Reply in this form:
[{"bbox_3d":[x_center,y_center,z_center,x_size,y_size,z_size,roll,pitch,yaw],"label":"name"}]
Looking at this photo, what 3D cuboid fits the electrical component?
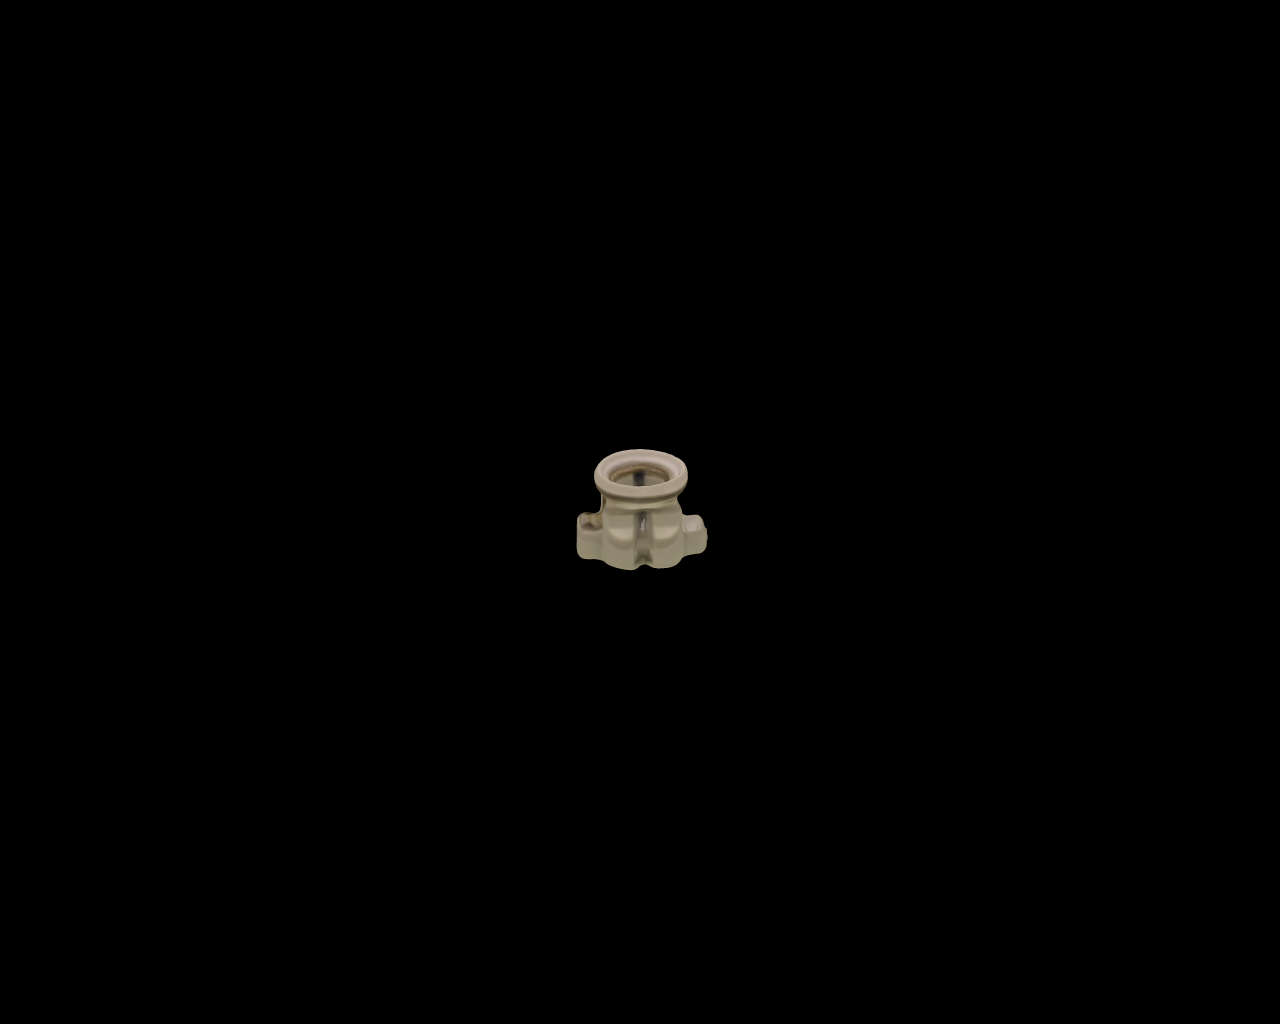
[{"bbox_3d":[0.001,-0.003,0.650,0.078,0.056,0.058,-1,28,-2],"label":"electrical component"}]
